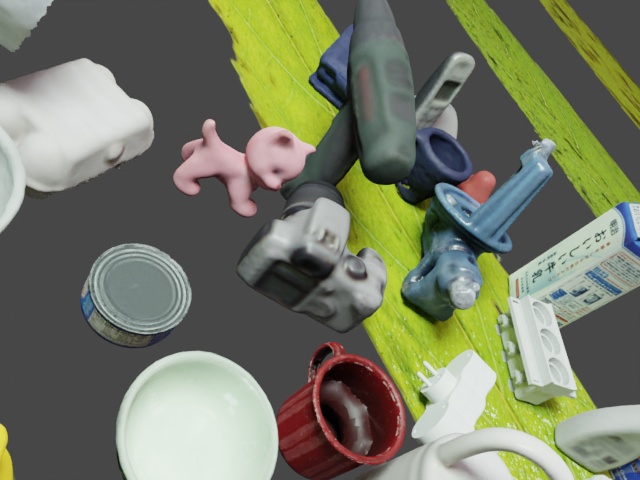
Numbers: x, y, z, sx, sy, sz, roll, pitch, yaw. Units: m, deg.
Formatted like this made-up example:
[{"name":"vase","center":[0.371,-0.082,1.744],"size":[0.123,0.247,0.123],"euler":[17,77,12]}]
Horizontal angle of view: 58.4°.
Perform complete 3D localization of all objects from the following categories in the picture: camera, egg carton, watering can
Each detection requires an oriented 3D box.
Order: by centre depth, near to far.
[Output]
[{"name":"watering can","center":[0.110,0.211,0.447],"size":[0.101,0.193,0.173],"euler":[33,43,-13]},{"name":"egg carton","center":[-0.229,-0.102,0.524],"size":[0.107,0.069,0.150],"euler":[44,41,-1]},{"name":"camera","center":[0.006,0.002,0.604],"size":[0.143,0.100,0.137],"euler":[31,43,-16]}]

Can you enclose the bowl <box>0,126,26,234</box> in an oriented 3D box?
[{"name":"bowl","center":[-0.305,-0.034,0.403],"size":[0.168,0.074,0.167],"euler":[22,46,-24]}]

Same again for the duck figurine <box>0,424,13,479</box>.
[{"name":"duck figurine","center":[-0.212,0.149,0.320],"size":[0.078,0.086,0.104],"euler":[31,43,-15]}]

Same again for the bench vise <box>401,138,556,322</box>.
[{"name":"bench vise","center":[0.201,-0.009,0.680],"size":[0.122,0.219,0.207],"euler":[20,47,-25]}]

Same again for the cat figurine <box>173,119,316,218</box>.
[{"name":"cat figurine","center":[-0.072,-0.088,0.601],"size":[0.128,0.117,0.067],"euler":[20,47,-26]}]

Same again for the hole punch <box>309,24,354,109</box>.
[{"name":"hole punch","center":[0.055,-0.252,0.857],"size":[0.109,0.091,0.101],"euler":[39,41,-6]}]

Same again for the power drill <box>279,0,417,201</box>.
[{"name":"power drill","center":[0.029,-0.138,0.655],"size":[0.076,0.208,0.229],"euler":[10,51,-33]}]

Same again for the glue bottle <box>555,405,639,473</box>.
[{"name":"glue bottle","center":[0.363,0.217,0.663],"size":[0.078,0.172,0.037],"euler":[36,42,-9]}]

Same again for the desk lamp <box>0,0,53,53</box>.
[{"name":"desk lamp","center":[-0.299,-0.205,0.442],"size":[0.204,0.213,0.118],"euler":[22,46,-24]}]

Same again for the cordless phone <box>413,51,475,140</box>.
[{"name":"cordless phone","center":[0.176,-0.187,0.831],"size":[0.148,0.184,0.094],"euler":[-9,63,-42]}]

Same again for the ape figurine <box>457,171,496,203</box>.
[{"name":"ape figurine","center":[0.221,-0.066,0.839],"size":[0.078,0.092,0.076],"euler":[41,41,-4]}]

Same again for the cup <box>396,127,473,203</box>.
[{"name":"cup","center":[0.139,-0.102,0.801],"size":[0.118,0.094,0.091],"euler":[30,43,-16]}]
